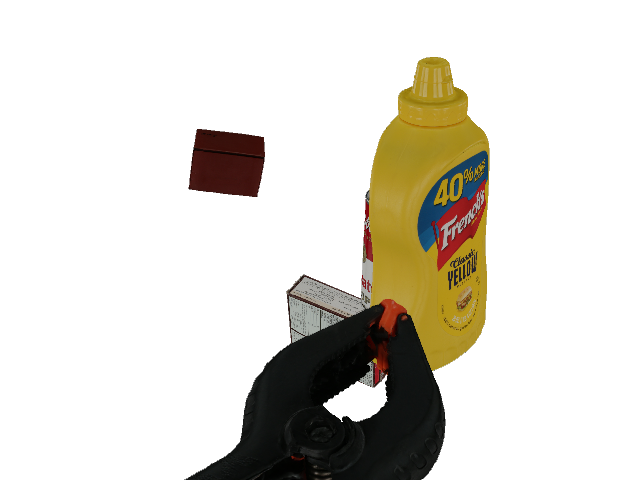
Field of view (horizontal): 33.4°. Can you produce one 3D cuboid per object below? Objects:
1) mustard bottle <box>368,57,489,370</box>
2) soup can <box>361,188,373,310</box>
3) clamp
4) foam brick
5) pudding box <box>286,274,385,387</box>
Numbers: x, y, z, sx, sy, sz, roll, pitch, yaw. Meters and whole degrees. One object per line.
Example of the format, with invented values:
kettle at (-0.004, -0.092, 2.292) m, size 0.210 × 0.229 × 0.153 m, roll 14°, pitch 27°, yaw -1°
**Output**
mustard bottle at (0.068, -0.018, 0.657) m, size 0.058 × 0.192 × 0.096 m, roll 19°, pitch 34°, yaw 36°
soup can at (0.070, 0.009, 0.909) m, size 0.068 × 0.102 × 0.068 m, roll 2°, pitch 26°, yaw -1°
clamp at (0.007, 0.090, 0.398) m, size 0.120 × 0.039 × 0.171 m, roll 27°, pitch 50°, yaw 19°
foam brick at (-0.102, -0.085, 1.170) m, size 0.078 × 0.051 × 0.053 m, roll 7°, pitch 29°, yaw -5°
pudding box at (0.020, 0.097, 1.142) m, size 0.114 × 0.090 × 0.039 m, roll 20°, pitch 44°, yaw 26°
